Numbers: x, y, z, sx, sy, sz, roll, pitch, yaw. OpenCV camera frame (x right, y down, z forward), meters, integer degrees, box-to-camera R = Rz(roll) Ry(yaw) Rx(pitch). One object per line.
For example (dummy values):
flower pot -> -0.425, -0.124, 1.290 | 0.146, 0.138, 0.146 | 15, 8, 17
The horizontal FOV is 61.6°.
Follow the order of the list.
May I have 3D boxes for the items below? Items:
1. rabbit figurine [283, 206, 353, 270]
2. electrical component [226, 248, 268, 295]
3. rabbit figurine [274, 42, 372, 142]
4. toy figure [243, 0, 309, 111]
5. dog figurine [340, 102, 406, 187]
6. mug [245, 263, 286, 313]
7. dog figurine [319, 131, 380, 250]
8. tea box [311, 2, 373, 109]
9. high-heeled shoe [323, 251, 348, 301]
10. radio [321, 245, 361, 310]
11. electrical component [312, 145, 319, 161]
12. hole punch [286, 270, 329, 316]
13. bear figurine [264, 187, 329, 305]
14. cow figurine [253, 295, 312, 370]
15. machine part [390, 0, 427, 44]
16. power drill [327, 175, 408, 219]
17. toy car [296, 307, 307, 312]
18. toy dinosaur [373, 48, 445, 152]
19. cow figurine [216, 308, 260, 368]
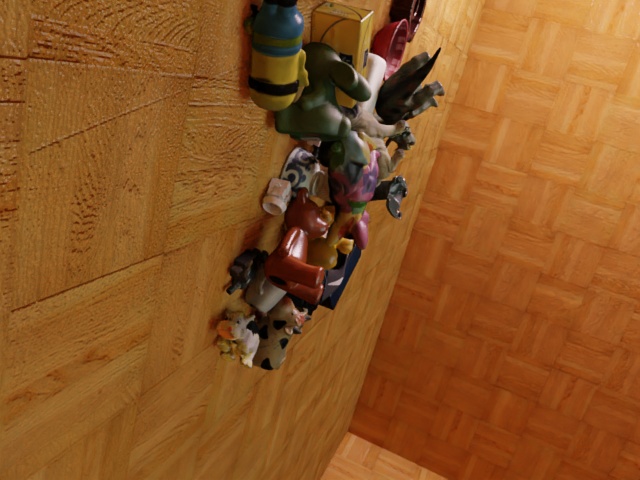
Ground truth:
rabbit figurine -> -0.002, -0.004, 1.189 | 0.173, 0.162, 0.121 | -85, -177, -53
electrical component -> -0.136, 0.055, 1.023 | 0.102, 0.045, 0.078 | -40, 145, -60
rabbit figurine -> 0.002, -0.266, 0.944 | 0.121, 0.159, 0.170 | 2, 92, -63
toy figure -> -0.067, -0.277, 0.788 | 0.089, 0.082, 0.180 | -40, 154, -35
dog figurine -> 0.078, -0.218, 1.180 | 0.190, 0.121, 0.172 | 12, 75, -34
mug -> -0.106, 0.094, 1.103 | 0.107, 0.081, 0.109 | -57, 171, -12
dog figurine -> 0.057, -0.093, 1.090 | 0.191, 0.109, 0.219 | 30, 64, -71
tea box -> 0.037, -0.346, 1.011 | 0.068, 0.098, 0.169 | -54, 156, -44
high-heeled shoe -> 0.042, 0.043, 1.493 | 0.145, 0.086, 0.249 | 109, -4, -57
radio -> 0.052, 0.091, 1.635 | 0.229, 0.073, 0.131 | -60, 163, -24
electrical component -> 0.006, -0.223, 1.191 | 0.094, 0.021, 0.063 | -71, 163, 7
hole punch -> -0.039, 0.094, 1.277 | 0.092, 0.116, 0.142 | -53, 159, -66
bear figurine -> -0.027, 0.006, 1.046 | 0.120, 0.132, 0.196 | 95, 19, -60
cow figurine -> -0.097, 0.206, 1.185 | 0.085, 0.127, 0.194 | -48, 156, -58
machine part -> 0.236, -0.613, 1.412 | 0.179, 0.056, 0.179 | 20, 90, -75
power drill -> 0.113, -0.095, 1.382 | 0.086, 0.207, 0.232 | 37, 65, -42
toy car -> -0.036, 0.121, 1.406 | 0.201, 0.056, 0.073 | 92, 24, -46
toy dinosaur -> 0.200, -0.351, 1.353 | 0.192, 0.131, 0.404 | -34, 167, 1
cow figurine -> -0.156, 0.181, 1.066 | 0.167, 0.068, 0.098 | 91, 19, -57
